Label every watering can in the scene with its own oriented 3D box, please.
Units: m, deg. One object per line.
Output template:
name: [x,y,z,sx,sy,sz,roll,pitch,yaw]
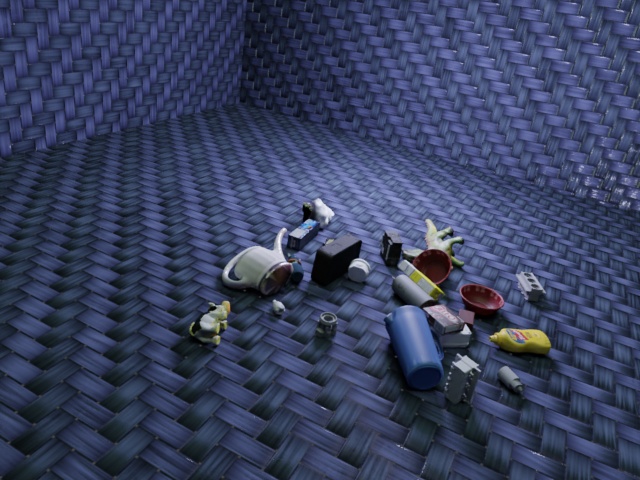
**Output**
watering can: [-0.186,0.076,1.854,0.226,0.101,0.353,27,48,33]

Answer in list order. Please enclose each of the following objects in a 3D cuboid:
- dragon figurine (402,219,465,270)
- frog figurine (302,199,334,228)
dragon figurine: [0.463,0.030,2.187,0.243,0.120,0.417,-9,30,-17]
frog figurine: [0.007,-0.117,2.315,0.159,0.120,0.140,3,58,-32]
